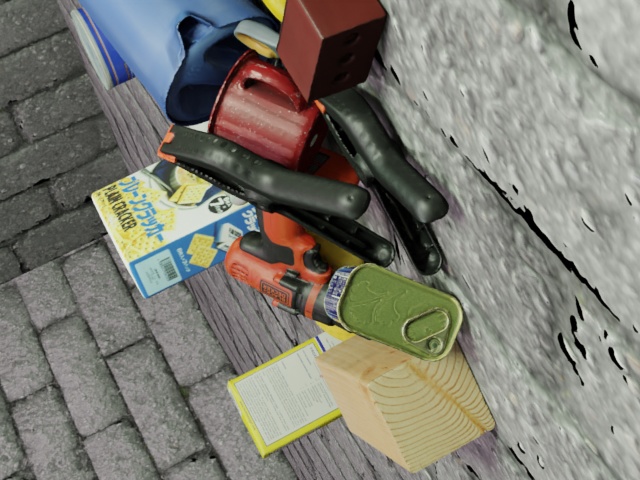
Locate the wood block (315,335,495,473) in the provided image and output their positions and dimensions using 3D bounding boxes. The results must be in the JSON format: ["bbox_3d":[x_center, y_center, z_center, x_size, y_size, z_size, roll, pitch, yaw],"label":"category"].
[{"bbox_3d":[0.074,0.141,1.014,0.091,0.090,0.206,65,168,-5],"label":"wood block"}]

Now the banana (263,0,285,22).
[{"bbox_3d":[-0.060,-0.249,0.877,0.198,0.037,0.070,62,168,8],"label":"banana"}]

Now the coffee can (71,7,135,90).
[{"bbox_3d":[-0.215,-0.257,1.292,0.103,0.140,0.103,59,168,20],"label":"coffee can"}]

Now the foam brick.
[{"bbox_3d":[0.007,-0.145,0.747,0.051,0.053,0.078,60,160,20],"label":"foam brick"}]

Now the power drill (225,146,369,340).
[{"bbox_3d":[-0.007,0.001,1.000,0.185,0.057,0.188,23,136,18],"label":"power drill"}]

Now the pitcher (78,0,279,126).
[{"bbox_3d":[-0.158,-0.231,1.026,0.243,0.144,0.149,49,136,18],"label":"pitcher"}]

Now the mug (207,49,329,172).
[{"bbox_3d":[-0.038,-0.108,0.893,0.081,0.093,0.117,25,157,8],"label":"mug"}]

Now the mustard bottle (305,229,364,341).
[{"bbox_3d":[0.008,0.019,1.107,0.096,0.058,0.191,40,156,40],"label":"mustard bottle"}]

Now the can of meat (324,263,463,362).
[{"bbox_3d":[0.058,0.058,0.894,0.102,0.057,0.084,22,177,-9],"label":"can of meat"}]

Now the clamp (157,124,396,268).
[{"bbox_3d":[-0.034,-0.038,0.861,0.210,0.036,0.164,23,169,23],"label":"clamp"}]

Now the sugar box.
[{"bbox_3d":[-0.006,0.161,1.192,0.093,0.176,0.048,62,167,13],"label":"sugar box"}]

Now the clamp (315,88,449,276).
[{"bbox_3d":[0.049,-0.051,0.832,0.171,0.039,0.120,58,166,31],"label":"clamp"}]

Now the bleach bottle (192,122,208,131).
[{"bbox_3d":[-0.124,-0.107,1.420,0.251,0.068,0.103,67,168,-8],"label":"bleach bottle"}]

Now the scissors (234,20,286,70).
[{"bbox_3d":[-0.020,-0.158,0.870,0.096,0.016,0.202,34,173,-9],"label":"scissors"}]
